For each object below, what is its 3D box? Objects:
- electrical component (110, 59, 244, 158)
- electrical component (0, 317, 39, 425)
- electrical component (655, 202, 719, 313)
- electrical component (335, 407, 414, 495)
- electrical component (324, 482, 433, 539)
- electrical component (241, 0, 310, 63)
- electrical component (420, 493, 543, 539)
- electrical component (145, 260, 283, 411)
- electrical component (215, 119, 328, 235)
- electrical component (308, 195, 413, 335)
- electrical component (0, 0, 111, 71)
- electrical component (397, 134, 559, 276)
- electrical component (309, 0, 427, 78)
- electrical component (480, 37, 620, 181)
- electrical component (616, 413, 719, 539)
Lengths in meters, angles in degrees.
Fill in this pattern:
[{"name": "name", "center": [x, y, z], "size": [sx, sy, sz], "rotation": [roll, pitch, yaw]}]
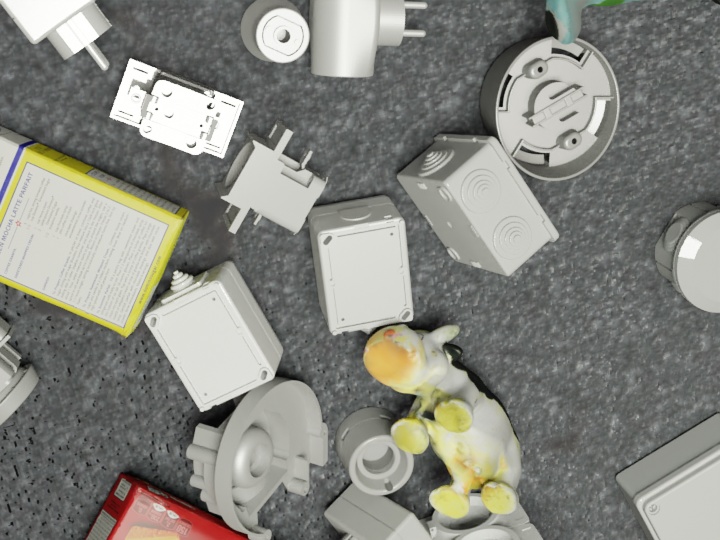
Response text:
[{"name": "electrical component", "center": [-0.121, -0.105, 0.717], "size": [0.081, 0.063, 0.042], "rotation": [18, 103, -16]}, {"name": "electrical component", "center": [-0.262, 0.075, 0.747], "size": [0.078, 0.058, 0.057], "rotation": [-44, 107, 4]}, {"name": "electrical component", "center": [0.273, -0.012, 0.829], "size": [0.080, 0.051, 0.080], "rotation": [-3, 107, -10]}, {"name": "electrical component", "center": [0.012, 0.140, 0.825], "size": [0.055, 0.047, 0.055], "rotation": [-3, 107, -10]}, {"name": "electrical component", "center": [0.004, 0.212, 0.813], "size": [0.076, 0.083, 0.047], "rotation": [-43, 117, -18]}, {"name": "electrical component", "center": [-0.055, -0.157, 0.713], "size": [0.044, 0.065, 0.044], "rotation": [-3, 107, -10]}, {"name": "electrical component", "center": [0.101, 0.235, 0.816], "size": [0.089, 0.150, 0.061], "rotation": [-17, 110, -6]}, {"name": "electrical component", "center": [-0.104, 0.039, 0.763], "size": [0.062, 0.061, 0.096], "rotation": [-26, 104, 12]}, {"name": "electrical component", "center": [-0.061, -0.060, 0.754], "size": [0.064, 0.042, 0.081], "rotation": [28, 100, -19]}, {"name": "electrical component", "center": [0.000, 0.000, 0.777], "size": [0.062, 0.061, 0.096], "rotation": [-10, 115, -8]}, {"name": "electrical component", "center": [-0.183, -0.158, 0.678], "size": [0.047, 0.083, 0.075], "rotation": [-35, 110, 1]}, {"name": "electrical component", "center": [0.080, -0.046, 0.757], "size": [0.048, 0.100, 0.099], "rotation": [-41, 110, -11]}, {"name": "electrical component", "center": [0.007, -0.172, 0.732], "size": [0.079, 0.044, 0.077], "rotation": [-1, 106, -11]}, {"name": "electrical component", "center": [0.135, -0.117, 0.764], "size": [0.099, 0.064, 0.099], "rotation": [-3, 107, -10]}, {"name": "electrical component", "center": [0.286, 0.194, 0.890], "size": [0.109, 0.056, 0.108], "rotation": [-31, 110, -1]}]
